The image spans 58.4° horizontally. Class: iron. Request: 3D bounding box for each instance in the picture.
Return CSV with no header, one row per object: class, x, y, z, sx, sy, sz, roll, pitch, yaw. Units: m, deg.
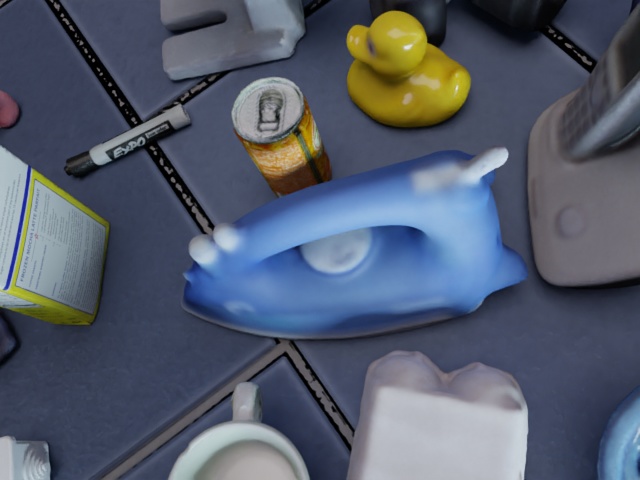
iron,0.004,0.001,0.383,0.258,0.142,0.118,-14,68,6

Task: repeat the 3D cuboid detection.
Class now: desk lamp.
desk lamp,-0.068,-0.239,0.445,0.203,0.214,0.118,-11,69,7

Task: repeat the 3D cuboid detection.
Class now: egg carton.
egg carton,0.071,0.148,0.356,0.107,0.069,0.150,7,72,14

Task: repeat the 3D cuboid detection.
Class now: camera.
camera,0.127,-0.225,0.462,0.143,0.101,0.136,-45,68,-6

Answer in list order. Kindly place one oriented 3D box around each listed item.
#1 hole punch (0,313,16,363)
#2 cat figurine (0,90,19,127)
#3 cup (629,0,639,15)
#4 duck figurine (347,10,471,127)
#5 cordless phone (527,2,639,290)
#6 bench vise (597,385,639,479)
hole punch,-0.321,0.072,0.449,0.109,0.091,0.101,-41,68,-5
cat figurine,-0.349,-0.105,0.503,0.067,0.118,0.128,13,74,16
cup,0.273,-0.142,0.407,0.117,0.095,0.091,-4,70,10
duck figurine,0.067,-0.141,0.452,0.104,0.086,0.077,19,75,17
cordless phone,0.185,-0.056,0.345,0.094,0.185,0.147,-2,70,11
bench vise,0.221,0.087,0.267,0.121,0.220,0.207,35,80,21
